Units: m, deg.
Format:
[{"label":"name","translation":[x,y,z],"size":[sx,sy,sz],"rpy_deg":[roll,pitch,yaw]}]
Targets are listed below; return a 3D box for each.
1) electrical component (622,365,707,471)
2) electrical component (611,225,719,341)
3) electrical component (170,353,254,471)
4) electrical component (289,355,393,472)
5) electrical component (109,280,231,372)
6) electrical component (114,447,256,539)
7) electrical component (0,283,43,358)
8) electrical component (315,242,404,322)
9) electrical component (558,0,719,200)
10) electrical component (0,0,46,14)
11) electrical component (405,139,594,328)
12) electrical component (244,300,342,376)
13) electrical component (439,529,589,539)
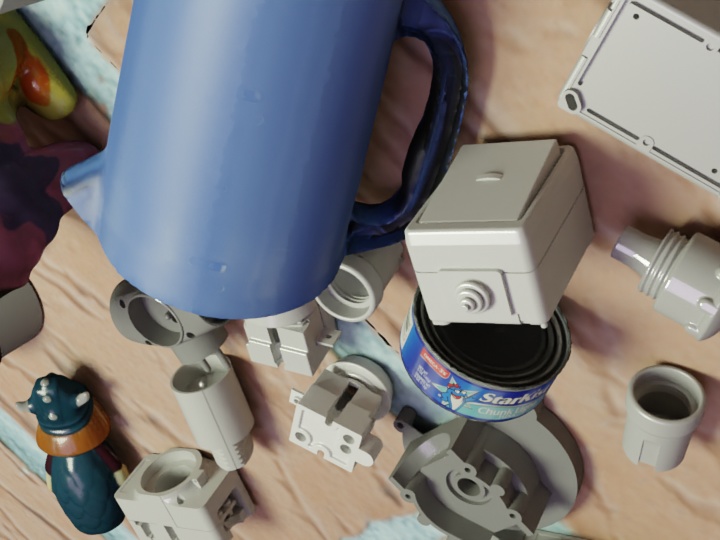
[{"label":"electrical component","translation":[0.160,0.080,0.572],"size":[0.040,0.040,0.046],"rpy_deg":[17,138,19]},{"label":"electrical component","translation":[0.151,0.001,0.511],"size":[0.062,0.048,0.048],"rpy_deg":[31,135,16]},{"label":"electrical component","translation":[-0.097,0.103,0.745],"size":[0.043,0.043,0.081],"rpy_deg":[2,125,31]},{"label":"electrical component","translation":[-0.009,0.086,0.669],"size":[0.066,0.055,0.048],"rpy_deg":[25,134,12]},{"label":"electrical component","translation":[-0.112,0.035,0.700],"size":[0.077,0.044,0.079],"rpy_deg":[-12,118,38]},{"label":"electrical component","translation":[-0.135,0.174,0.821],"size":[0.089,0.050,0.055],"rpy_deg":[-1,124,32]},{"label":"electrical component","translation":[-0.295,0.027,0.810],"size":[0.099,0.064,0.099],"rpy_deg":[30,144,25]},{"label":"electrical component","translation":[0.000,0.000,0.601],"size":[0.040,0.046,0.040],"rpy_deg":[17,132,20]},{"label":"electrical component","translation":[0.141,-0.080,0.438],"size":[0.096,0.061,0.061],"rpy_deg":[31,135,7]},{"label":"electrical component","translation":[-0.198,-0.187,0.578],"size":[0.099,0.064,0.099],"rpy_deg":[28,139,28]},{"label":"electrical component","translation":[0.065,-0.017,0.511],"size":[0.062,0.096,0.061],"rpy_deg":[0,124,31]},{"label":"electrical component","translation":[-0.045,0.028,0.653],"size":[0.066,0.048,0.055],"rpy_deg":[12,138,24]},{"label":"electrical component","translation":[0.117,0.213,0.668],"size":[0.150,0.089,0.061],"rpy_deg":[5,127,29]}]
